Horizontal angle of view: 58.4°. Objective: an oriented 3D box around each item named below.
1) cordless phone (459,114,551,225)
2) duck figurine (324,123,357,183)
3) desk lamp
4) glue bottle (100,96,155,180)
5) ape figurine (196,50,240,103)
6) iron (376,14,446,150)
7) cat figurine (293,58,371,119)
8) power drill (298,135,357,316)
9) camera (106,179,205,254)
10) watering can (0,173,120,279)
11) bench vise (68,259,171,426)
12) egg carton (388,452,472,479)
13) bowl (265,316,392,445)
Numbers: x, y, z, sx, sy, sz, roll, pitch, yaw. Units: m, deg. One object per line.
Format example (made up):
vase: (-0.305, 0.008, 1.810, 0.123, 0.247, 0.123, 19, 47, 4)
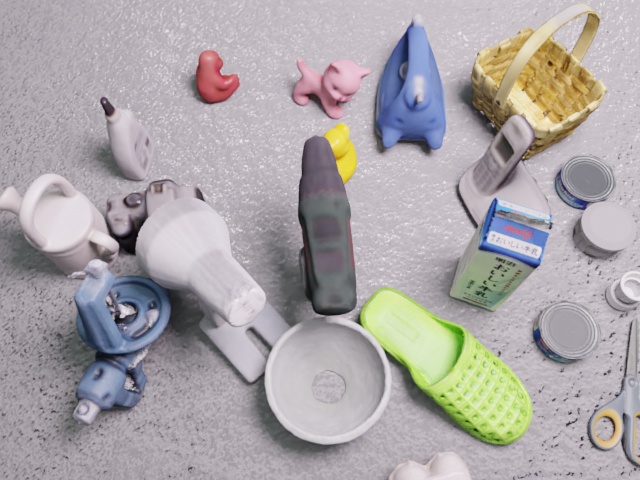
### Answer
cordless phone: (0.281, -0.082, 0.831, 0.094, 0.185, 0.147, -25, 68, -9)
duck figurine: (0.021, -0.138, 0.915, 0.077, 0.086, 0.105, 21, 69, 10)
desk lamp: (-0.129, 0.066, 0.760, 0.118, 0.213, 0.203, -42, 72, -15)
glue bottle: (-0.302, -0.165, 0.885, 0.037, 0.173, 0.078, 8, 67, 5)
ape figurine: (-0.182, -0.286, 0.979, 0.076, 0.092, 0.077, -40, 71, -15)
iron: (0.155, -0.281, 0.944, 0.118, 0.141, 0.258, 2, 67, 2)
cat figurine: (0.017, -0.268, 0.953, 0.127, 0.118, 0.067, 23, 69, 11)
power drill: (0.007, 0.003, 0.787, 0.075, 0.208, 0.229, -7, 67, -2)
camera: (-0.241, -0.011, 0.857, 0.143, 0.101, 0.136, -11, 67, -3)
watering can: (-0.373, -0.024, 0.814, 0.173, 0.194, 0.101, 0, 66, 1)
bench vise: (-0.259, 0.125, 0.733, 0.121, 0.220, 0.207, -3, 66, 0)
egg carton: (0.151, 0.347, 0.711, 0.107, 0.069, 0.150, -13, 67, -5)
bowl: (0.010, 0.193, 0.778, 0.167, 0.075, 0.167, 0, 67, 1)
